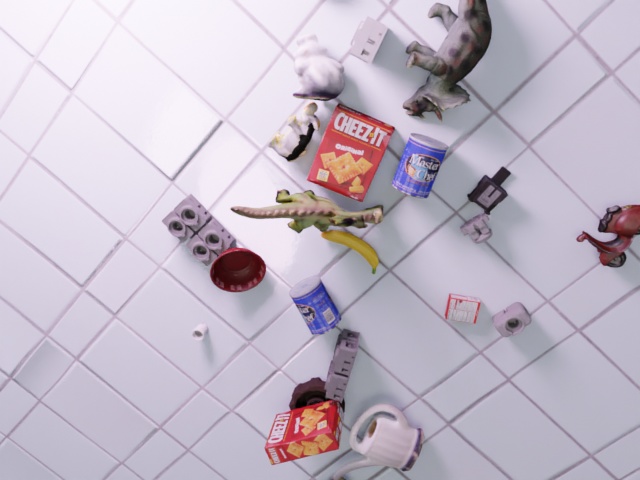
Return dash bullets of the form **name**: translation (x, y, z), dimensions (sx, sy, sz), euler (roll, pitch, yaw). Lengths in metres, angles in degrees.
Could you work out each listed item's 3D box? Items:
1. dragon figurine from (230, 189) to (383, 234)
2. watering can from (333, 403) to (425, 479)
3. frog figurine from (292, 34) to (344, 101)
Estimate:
- **dragon figurine**: translation (0.004, -0.066, 1.304), dimensions (0.243, 0.412, 0.121), euler (8, 100, 47)
- **watering can**: translation (0.190, 0.664, 1.632), dimensions (0.224, 0.106, 0.342), euler (23, 111, -1)
- **frog figurine**: translation (-0.002, -0.427, 1.274), dimensions (0.138, 0.123, 0.158), euler (-3, 103, -26)
